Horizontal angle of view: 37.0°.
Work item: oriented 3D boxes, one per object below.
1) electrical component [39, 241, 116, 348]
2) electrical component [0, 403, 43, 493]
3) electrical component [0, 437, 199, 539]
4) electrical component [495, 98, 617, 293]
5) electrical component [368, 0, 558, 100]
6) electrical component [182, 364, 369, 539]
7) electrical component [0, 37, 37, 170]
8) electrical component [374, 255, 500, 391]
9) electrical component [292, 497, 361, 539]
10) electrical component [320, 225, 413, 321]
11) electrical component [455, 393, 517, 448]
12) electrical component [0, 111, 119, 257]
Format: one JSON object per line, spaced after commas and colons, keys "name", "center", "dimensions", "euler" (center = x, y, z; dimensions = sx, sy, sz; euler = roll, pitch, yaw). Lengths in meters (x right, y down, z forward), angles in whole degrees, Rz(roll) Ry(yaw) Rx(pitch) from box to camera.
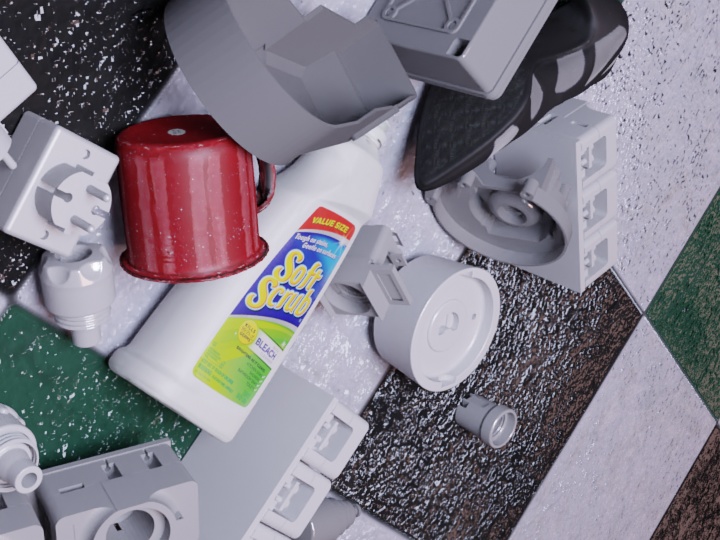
{"name": "electrical component", "center": [-0.170, 0.017, 0.653], "dimensions": [0.043, 0.043, 0.062], "euler": [-26, 128, -36]}
{"name": "electrical component", "center": [-0.212, 0.111, 0.640], "dimensions": [0.048, 0.062, 0.048], "euler": [-23, 125, -38]}
{"name": "electrical component", "center": [-0.195, 0.186, 0.666], "dimensions": [0.186, 0.060, 0.105], "euler": [-12, 118, -28]}
{"name": "electrical component", "center": [0.173, -0.069, 0.937], "dimensions": [0.062, 0.089, 0.150], "euler": [-34, 131, -31]}
{"name": "electrical component", "center": [0.071, -0.185, 0.756], "dimensions": [0.056, 0.109, 0.108], "euler": [38, 81, -46]}
{"name": "electrical component", "center": [-0.073, 0.149, 0.786], "dimensions": [0.150, 0.089, 0.062], "euler": [-56, 139, -9]}
{"name": "electrical component", "center": [-0.209, -0.073, 0.562], "dimensions": [0.083, 0.047, 0.075], "euler": [-48, 137, -19]}
{"name": "electrical component", "center": [0.058, 0.039, 0.893], "dimensions": [0.108, 0.060, 0.108], "euler": [-23, 125, -38]}
{"name": "electrical component", "center": [-0.030, 0.209, 0.900], "dimensions": [0.078, 0.040, 0.040], "euler": [-4, 112, -46]}
{"name": "electrical component", "center": [0.000, 0.000, 0.805], "dimensions": [0.042, 0.081, 0.063], "euler": [62, 41, -43]}
{"name": "electrical component", "center": [0.119, 0.141, 1.019], "dimensions": [0.040, 0.046, 0.040], "euler": [-23, 125, -38]}
{"name": "electrical component", "center": [-0.165, -0.042, 0.601], "dimensions": [0.047, 0.077, 0.065], "euler": [29, 88, -50]}
